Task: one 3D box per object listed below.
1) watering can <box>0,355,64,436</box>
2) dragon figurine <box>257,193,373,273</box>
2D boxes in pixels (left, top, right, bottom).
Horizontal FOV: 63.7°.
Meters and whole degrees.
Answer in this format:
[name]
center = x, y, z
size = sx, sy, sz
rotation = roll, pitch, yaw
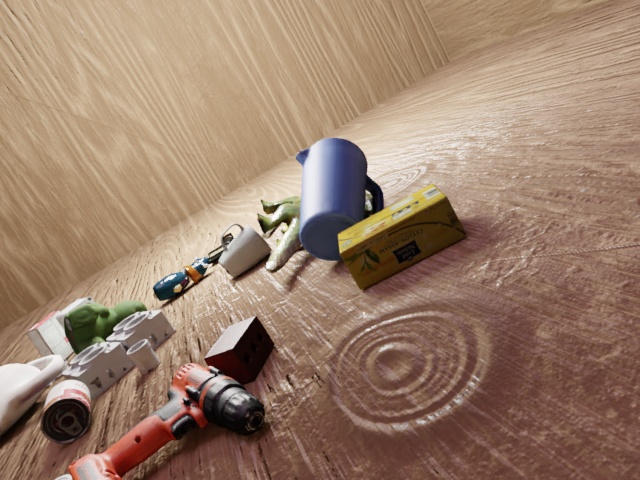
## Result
[watering can]
center = -0.671, 0.334, 1.032
size = 0.345, 0.103, 0.228
rotation = -24, 17, 19
[dragon figurine]
center = 0.003, -0.055, 1.084
size = 0.242, 0.120, 0.418
rotation = -20, 24, 4
